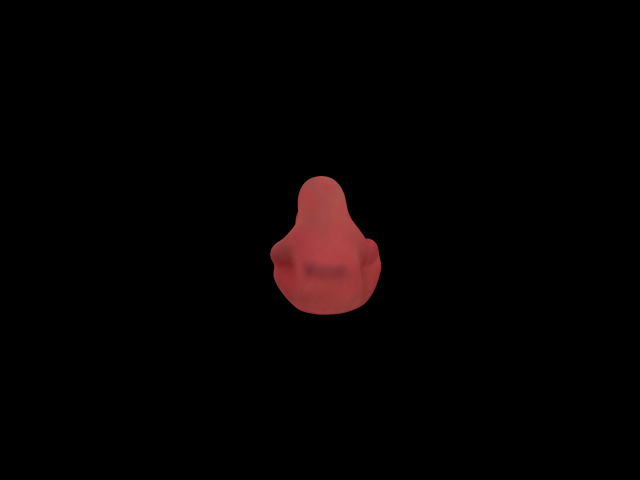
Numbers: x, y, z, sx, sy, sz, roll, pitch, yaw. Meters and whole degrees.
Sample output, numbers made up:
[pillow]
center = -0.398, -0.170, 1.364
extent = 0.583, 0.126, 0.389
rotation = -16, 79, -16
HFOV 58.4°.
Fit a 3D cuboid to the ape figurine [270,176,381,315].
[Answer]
[ape figurine]
center = 0.004, 0.001, 0.400
extent = 0.077, 0.092, 0.076
rotation = 1, 9, 8
